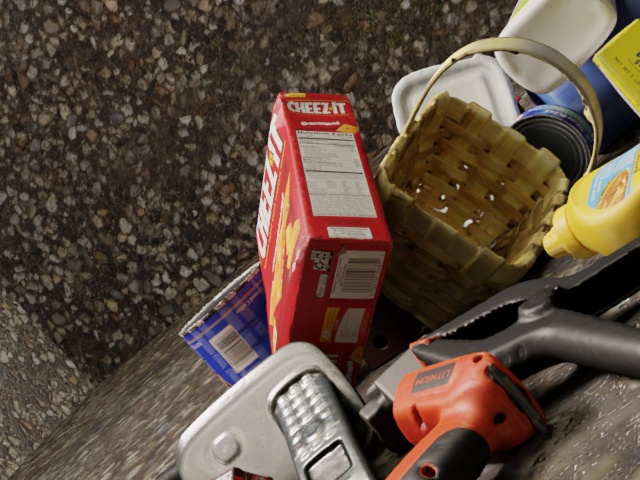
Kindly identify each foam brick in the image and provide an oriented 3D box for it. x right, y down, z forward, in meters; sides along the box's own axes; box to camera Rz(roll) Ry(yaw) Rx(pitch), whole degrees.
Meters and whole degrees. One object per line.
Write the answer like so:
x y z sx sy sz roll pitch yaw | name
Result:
0.049 0.066 0.974 0.053 0.078 0.051 -38 5 30 | foam brick

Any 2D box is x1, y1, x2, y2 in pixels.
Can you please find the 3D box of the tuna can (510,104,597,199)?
0.208 -0.079 0.971 0.086 0.086 0.033 -37 5 38 | tuna can

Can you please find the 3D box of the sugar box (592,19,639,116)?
0.253 -0.118 0.813 0.048 0.093 0.176 -41 -2 18 | sugar box

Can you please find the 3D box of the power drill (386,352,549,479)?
0.028 0.150 0.583 0.187 0.057 0.185 -48 12 -31 | power drill

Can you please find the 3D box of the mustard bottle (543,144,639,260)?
0.221 -0.037 0.694 0.192 0.058 0.096 -36 13 42 | mustard bottle

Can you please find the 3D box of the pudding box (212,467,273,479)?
-0.076 0.211 0.701 0.114 0.039 0.090 -35 41 37 | pudding box

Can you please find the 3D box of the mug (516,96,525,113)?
0.200 -0.092 1.145 0.093 0.081 0.117 -42 6 -7 | mug

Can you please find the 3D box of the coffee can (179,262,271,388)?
-0.048 0.106 1.000 0.103 0.140 0.103 -41 5 4 | coffee can

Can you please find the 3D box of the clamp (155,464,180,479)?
-0.102 0.207 1.114 0.172 0.039 0.120 -31 21 49 | clamp

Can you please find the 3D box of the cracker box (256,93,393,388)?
-0.006 0.001 0.882 0.214 0.072 0.164 -103 19 -51 | cracker box

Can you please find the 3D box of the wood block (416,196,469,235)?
0.101 -0.018 1.213 0.090 0.090 0.206 -44 6 -15 | wood block

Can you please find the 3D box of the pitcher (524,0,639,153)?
0.317 -0.197 1.018 0.243 0.149 0.145 -44 20 7 | pitcher

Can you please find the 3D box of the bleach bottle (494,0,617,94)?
0.217 -0.220 0.969 0.103 0.068 0.250 -45 9 28 | bleach bottle

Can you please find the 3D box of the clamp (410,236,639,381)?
0.145 0.041 0.627 0.210 0.036 0.164 -21 17 47 | clamp
